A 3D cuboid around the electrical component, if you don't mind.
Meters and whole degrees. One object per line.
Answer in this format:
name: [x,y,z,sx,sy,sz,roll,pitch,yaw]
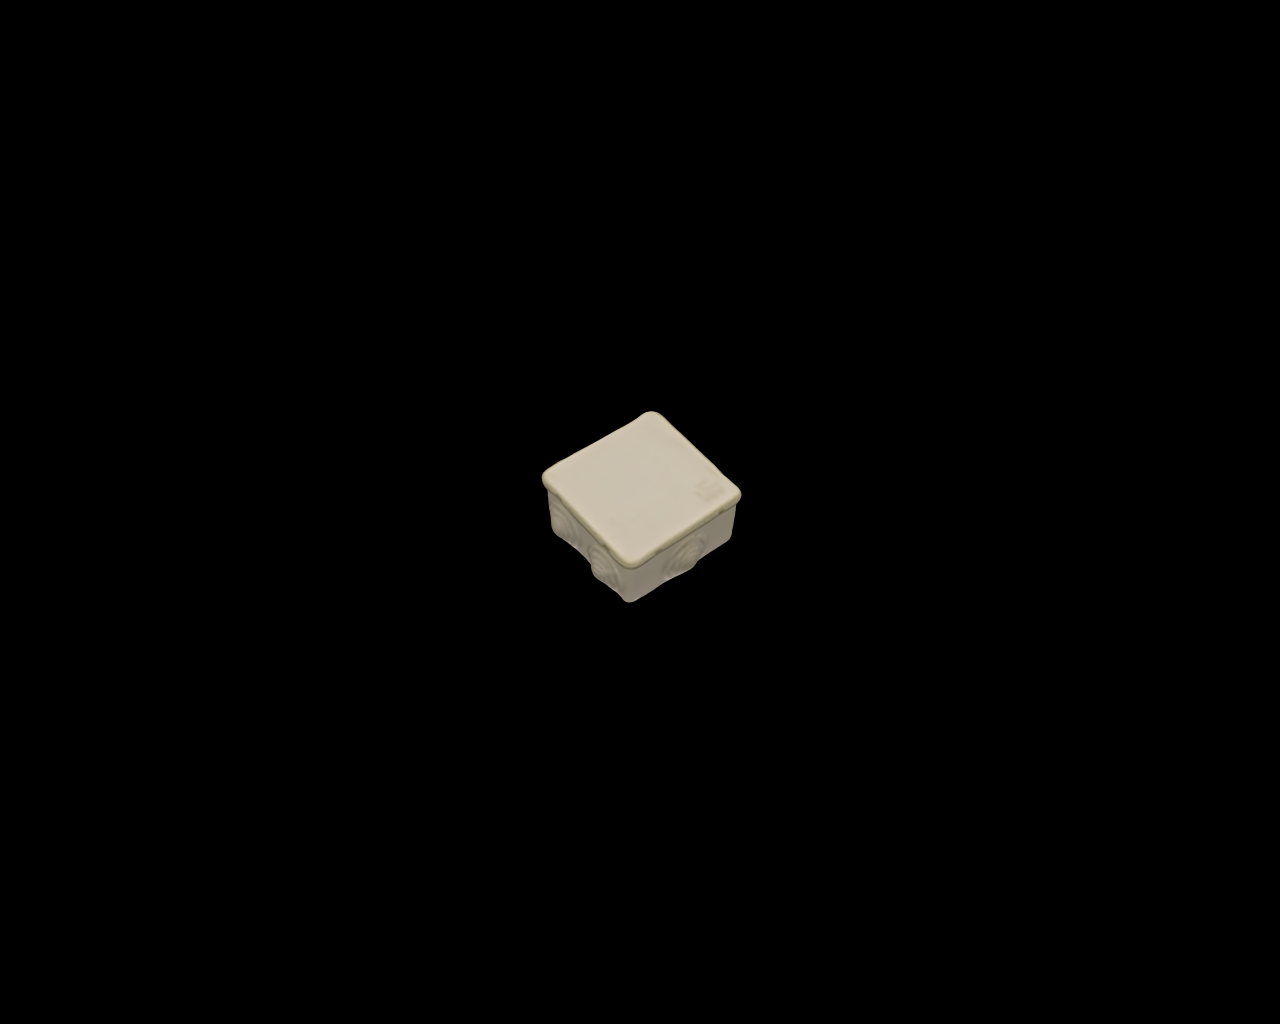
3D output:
electrical component: [0.001,-0.003,0.650,0.100,0.100,0.048,-32,-32,-22]
